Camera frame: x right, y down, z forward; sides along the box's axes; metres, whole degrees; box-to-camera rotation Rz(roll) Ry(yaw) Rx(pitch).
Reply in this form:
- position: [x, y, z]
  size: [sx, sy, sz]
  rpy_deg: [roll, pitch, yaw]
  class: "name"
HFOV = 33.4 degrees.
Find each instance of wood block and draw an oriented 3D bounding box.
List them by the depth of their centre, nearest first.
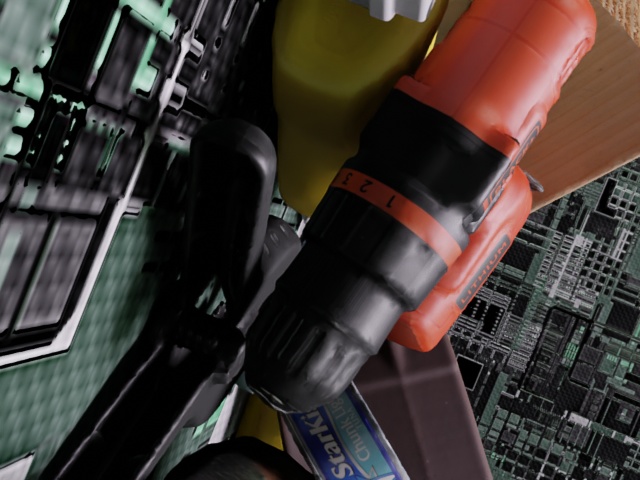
- position: [0.101, -0.073, 0.564]
  size: [0.207, 0.090, 0.090]
  rpy_deg: [-32, -161, 49]
  class: "wood block"

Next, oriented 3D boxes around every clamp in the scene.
- position: [-0.049, 0.043, 0.400]
  size: [0.164, 0.036, 0.210]
  rpy_deg: [-61, 174, 0]
  class: "clamp"

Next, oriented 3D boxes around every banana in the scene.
- position: [-0.041, 0.148, 0.773]
  size: [0.069, 0.037, 0.198]
  rpy_deg: [-50, 161, -62]
  class: "banana"

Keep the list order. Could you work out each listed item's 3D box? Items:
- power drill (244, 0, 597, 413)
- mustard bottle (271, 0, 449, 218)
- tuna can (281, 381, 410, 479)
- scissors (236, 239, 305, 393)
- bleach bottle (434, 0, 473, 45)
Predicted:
- position: [0.042, -0.003, 0.443]
  size: [0.184, 0.057, 0.187]
  rpy_deg: [-53, 169, -6]
  class: "power drill"
- position: [0.015, -0.059, 0.473]
  size: [0.192, 0.058, 0.096]
  rpy_deg: [93, 22, -69]
  class: "mustard bottle"
- position: [0.014, 0.095, 0.473]
  size: [0.033, 0.086, 0.086]
  rpy_deg: [-30, 169, -3]
  class: "tuna can"
- position: [-0.004, 0.001, 0.670]
  size: [0.096, 0.016, 0.201]
  rpy_deg: [106, 9, -69]
  class: "scissors"
- position: [0.066, -0.157, 0.464]
  size: [0.251, 0.068, 0.102]
  rpy_deg: [108, -13, -63]
  class: "bleach bottle"
